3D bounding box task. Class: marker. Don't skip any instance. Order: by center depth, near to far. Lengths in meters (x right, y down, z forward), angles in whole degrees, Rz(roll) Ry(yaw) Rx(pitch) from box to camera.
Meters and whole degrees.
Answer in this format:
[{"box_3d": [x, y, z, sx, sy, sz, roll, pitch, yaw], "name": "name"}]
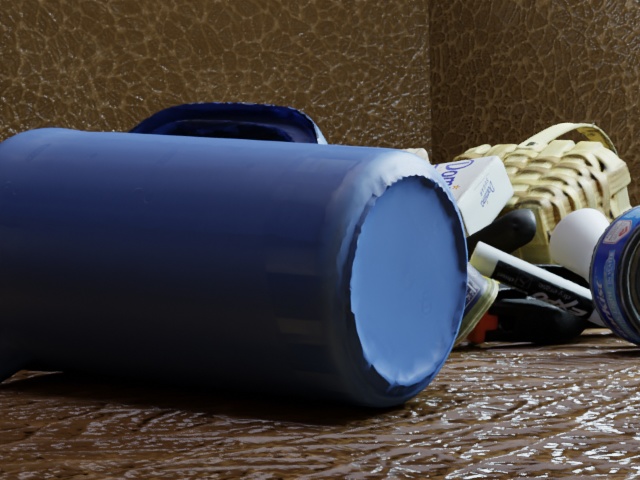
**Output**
[{"box_3d": [0.149, 0.033, 0.649, 0.121, 0.020, 0.020, 24, 4, 8], "name": "marker"}]

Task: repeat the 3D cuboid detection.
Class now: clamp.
[{"box_3d": [0.147, 0.043, 0.721, 0.171, 0.039, 0.120, 1, 3, -38], "name": "clamp"}, {"box_3d": [0.100, 0.025, 0.844, 0.210, 0.036, 0.164, -10, -24, 20], "name": "clamp"}]

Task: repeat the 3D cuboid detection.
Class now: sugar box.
[{"box_3d": [0.068, -0.026, 0.921, 0.177, 0.048, 0.093, -10, 24, 39], "name": "sugar box"}]

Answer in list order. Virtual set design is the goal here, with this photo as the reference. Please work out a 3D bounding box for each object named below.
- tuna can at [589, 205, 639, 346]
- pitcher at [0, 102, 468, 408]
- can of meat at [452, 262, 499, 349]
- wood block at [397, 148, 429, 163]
[{"box_3d": [0.201, 0.021, 0.613, 0.086, 0.086, 0.034, -2, 3, -13], "name": "tuna can"}, {"box_3d": [-0.052, 0.002, 0.516, 0.243, 0.149, 0.144, 3, 4, 38], "name": "pitcher"}, {"box_3d": [0.045, 0.018, 0.649, 0.084, 0.057, 0.102, 44, -13, -15], "name": "can of meat"}, {"box_3d": [-0.005, 0.002, 0.817, 0.090, 0.090, 0.206, -5, -9, -31], "name": "wood block"}]
